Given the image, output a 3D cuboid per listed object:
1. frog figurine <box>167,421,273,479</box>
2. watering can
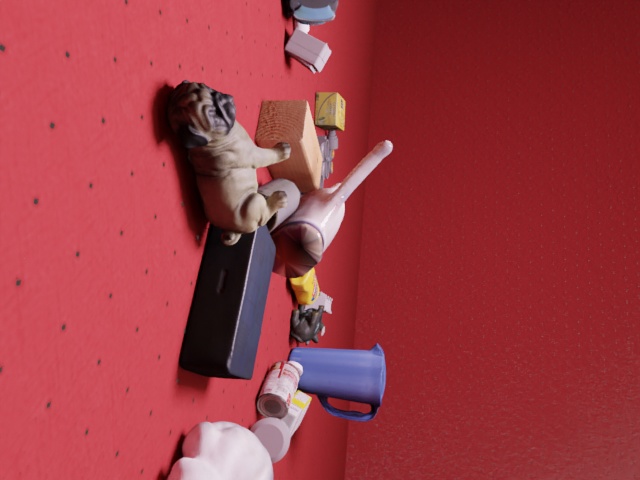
[{"bbox_3d":[-0.135,0.298,0.653,0.140,0.122,0.157,61,4,28],"label":"frog figurine"},{"bbox_3d":[0.003,-0.051,1.021,0.341,0.103,0.229,-43,-170,39],"label":"watering can"}]
